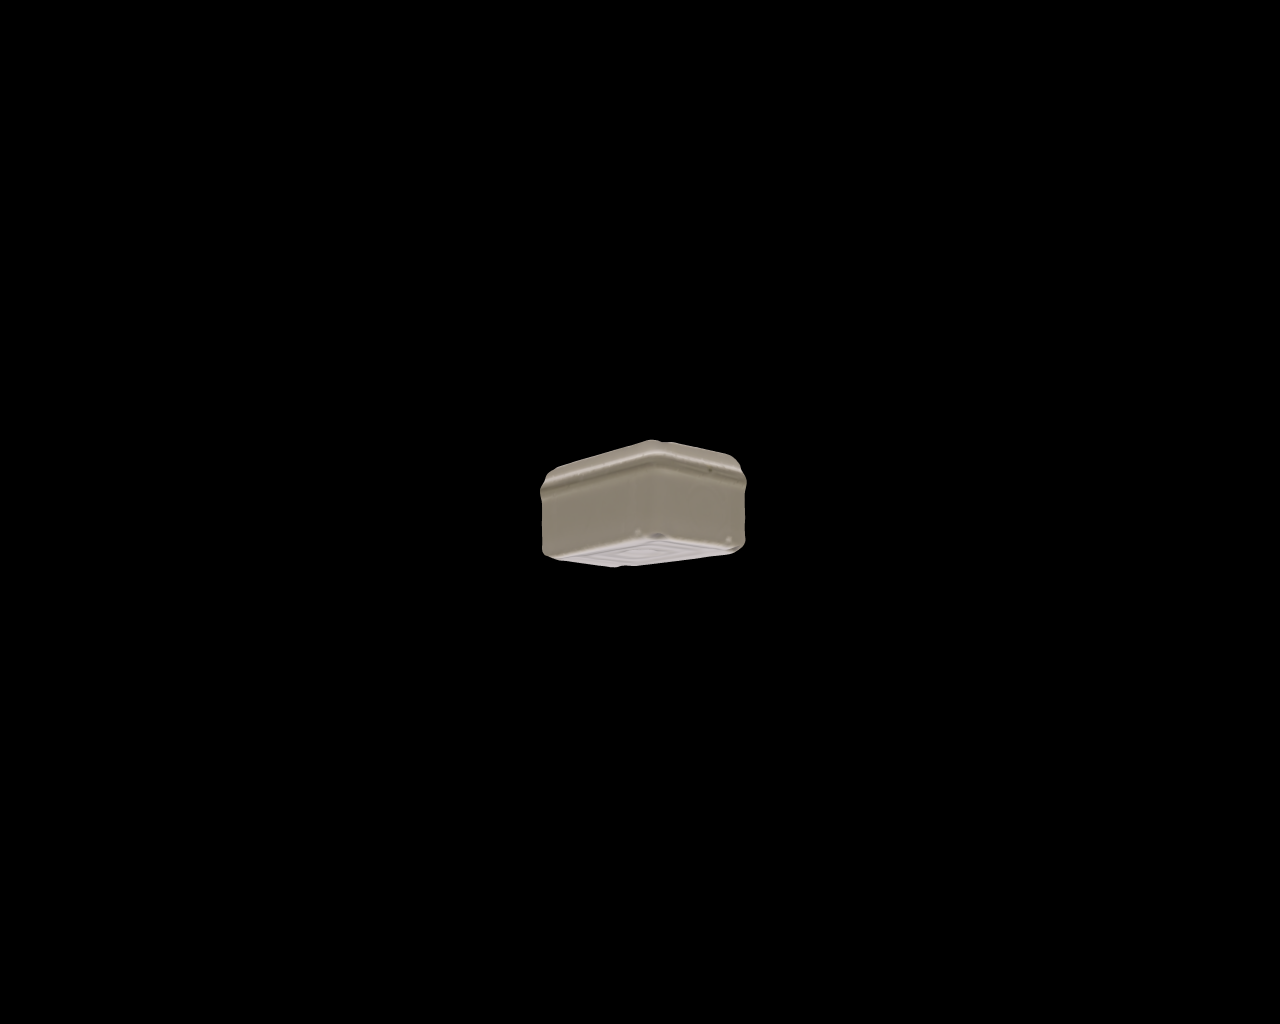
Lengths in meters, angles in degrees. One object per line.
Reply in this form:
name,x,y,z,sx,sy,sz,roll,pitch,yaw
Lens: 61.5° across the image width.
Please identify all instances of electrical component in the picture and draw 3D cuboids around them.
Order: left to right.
electrical component,0.001,-0.003,0.650,0.078,0.057,0.113,10,-14,-42
